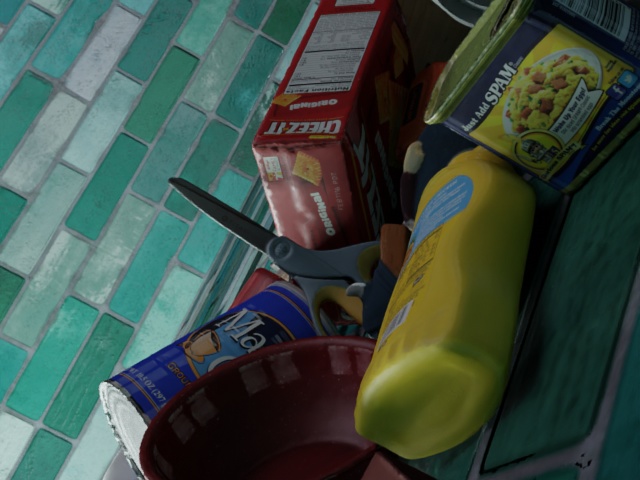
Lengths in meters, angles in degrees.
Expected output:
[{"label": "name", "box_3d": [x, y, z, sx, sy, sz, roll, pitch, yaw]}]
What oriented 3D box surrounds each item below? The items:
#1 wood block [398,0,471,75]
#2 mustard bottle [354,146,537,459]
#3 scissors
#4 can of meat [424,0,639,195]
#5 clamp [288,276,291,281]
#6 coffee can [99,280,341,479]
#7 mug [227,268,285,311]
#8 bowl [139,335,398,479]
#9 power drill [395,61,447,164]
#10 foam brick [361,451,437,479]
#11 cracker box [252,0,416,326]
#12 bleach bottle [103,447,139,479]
[{"label": "wood block", "box_3d": [0.076, -0.187, 0.921, 0.091, 0.090, 0.206, -90, 15, -54]}, {"label": "mustard bottle", "box_3d": [0.072, 0.014, 0.553, 0.096, 0.058, 0.191, -57, 9, 45]}, {"label": "scissors", "box_3d": [-0.005, 0.001, 0.699, 0.096, 0.202, 0.016, -39, -19, -7]}, {"label": "can of meat", "box_3d": [0.114, -0.081, 0.526, 0.102, 0.084, 0.057, -54, 10, 45]}, {"label": "clamp", "box_3d": [-0.006, 0.022, 0.874, 0.164, 0.036, 0.210, 75, -163, -49]}, {"label": "coffee can", "box_3d": [-0.060, 0.104, 0.710, 0.140, 0.103, 0.103, -29, -7, -26]}, {"label": "mug", "box_3d": [-0.038, 0.082, 0.957, 0.081, 0.093, 0.117, -57, 36, -6]}, {"label": "bowl", "box_3d": [-0.017, 0.116, 0.597, 0.162, 0.162, 0.055, -79, -25, -67]}, {"label": "power drill", "box_3d": [0.122, -0.120, 0.731, 0.188, 0.057, 0.184, -50, 15, 47]}, {"label": "foam brick", "box_3d": [0.039, 0.121, 0.408, 0.051, 0.053, 0.078, -62, 7, -4]}, {"label": "cracker box", "box_3d": [0.026, -0.065, 0.807, 0.213, 0.072, 0.164, -71, -27, -49]}, {"label": "bleach bottle", "box_3d": [-0.127, 0.187, 0.856, 0.068, 0.102, 0.250, -26, 8, 27]}]
